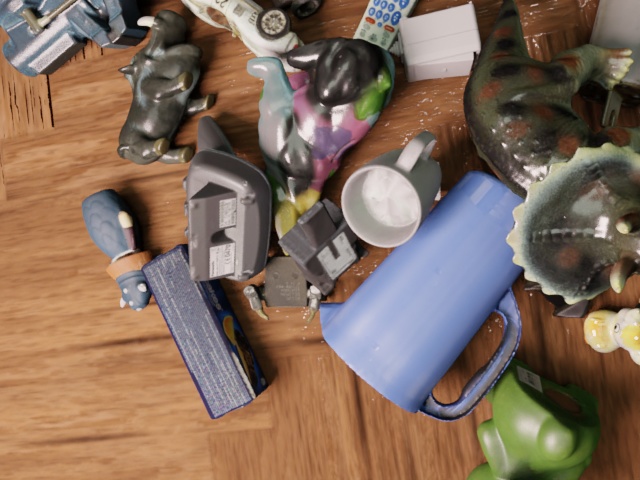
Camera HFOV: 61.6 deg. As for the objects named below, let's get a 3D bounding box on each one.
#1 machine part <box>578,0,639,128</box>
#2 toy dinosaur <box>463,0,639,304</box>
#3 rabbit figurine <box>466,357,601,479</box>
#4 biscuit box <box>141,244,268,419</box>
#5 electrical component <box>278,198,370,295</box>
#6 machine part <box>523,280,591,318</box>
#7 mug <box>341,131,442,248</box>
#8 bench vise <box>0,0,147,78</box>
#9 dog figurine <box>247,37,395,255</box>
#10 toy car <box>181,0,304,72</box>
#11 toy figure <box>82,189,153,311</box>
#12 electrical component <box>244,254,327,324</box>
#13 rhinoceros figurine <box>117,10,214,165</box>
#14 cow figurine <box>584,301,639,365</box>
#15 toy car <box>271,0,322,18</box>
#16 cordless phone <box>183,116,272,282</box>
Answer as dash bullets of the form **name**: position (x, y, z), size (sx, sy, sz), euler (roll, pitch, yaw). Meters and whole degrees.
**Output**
- **machine part**: position (0.331, -0.232, 0.564), size (0.079, 0.079, 0.243), euler (13, 90, 10)
- **toy dinosaur**: position (0.206, -0.101, 0.494), size (0.192, 0.131, 0.405), euler (-8, 52, -25)
- **rabbit figurine**: position (0.210, 0.234, 0.545), size (0.121, 0.159, 0.170), euler (21, 107, 0)
- **biscuit box**: position (-0.137, 0.104, 0.644), size (0.063, 0.059, 0.202), euler (-28, 84, 9)
- **electrical component**: position (-0.001, -0.002, 0.557), size (0.075, 0.119, 0.048), euler (-45, 51, -7)
- **machine part**: position (0.253, 0.040, 0.544), size (0.039, 0.138, 0.084), euler (26, 96, 41)
- **mug**: position (0.082, -0.061, 0.533), size (0.081, 0.107, 0.109), euler (28, 124, 15)
- **bench vise**: position (-0.335, -0.327, 0.656), size (0.224, 0.129, 0.240), euler (-29, 102, 27)
- **dog figurine**: position (-0.003, -0.093, 0.599), size (0.192, 0.108, 0.219), euler (-2, 92, 30)
- **toy car**: position (-0.097, -0.267, 0.643), size (0.202, 0.073, 0.056), euler (38, 91, 10)
- **toy figure**: position (-0.243, 0.013, 0.668), size (0.058, 0.064, 0.154), euler (-25, 88, -29)
- **electrical component**: position (-0.036, 0.056, 0.635), size (0.102, 0.045, 0.078), euler (5, 90, 11)
- **rhinoceros figurine**: position (-0.195, -0.184, 0.664), size (0.112, 0.073, 0.190), euler (15, 93, 21)
- **cow figurine**: position (0.361, 0.088, 0.536), size (0.167, 0.098, 0.068), euler (-15, 92, 9)
- **toy car**: position (0.024, -0.345, 0.637), size (0.202, 0.053, 0.089), euler (-26, 87, 7)
- **cordless phone**: position (-0.123, -0.053, 0.627), size (0.089, 0.184, 0.146), euler (-8, 129, -20)
